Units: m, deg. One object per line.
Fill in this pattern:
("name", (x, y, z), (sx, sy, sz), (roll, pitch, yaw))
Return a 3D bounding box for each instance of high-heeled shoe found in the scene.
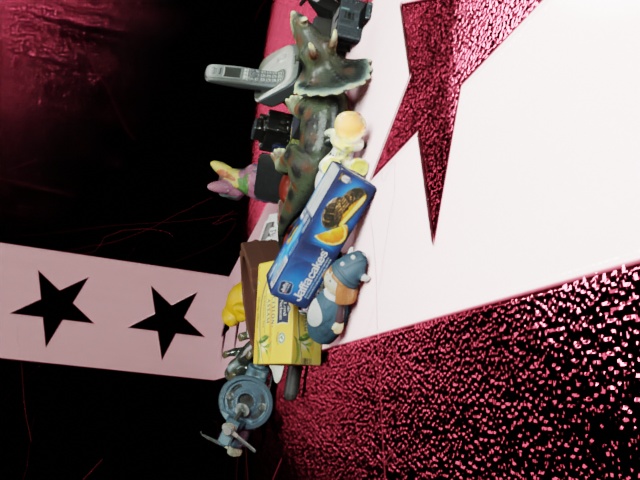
("high-heeled shoe", (0.035, -0.545, 1.161), (0.145, 0.086, 0.249), (-47, 40, 7))

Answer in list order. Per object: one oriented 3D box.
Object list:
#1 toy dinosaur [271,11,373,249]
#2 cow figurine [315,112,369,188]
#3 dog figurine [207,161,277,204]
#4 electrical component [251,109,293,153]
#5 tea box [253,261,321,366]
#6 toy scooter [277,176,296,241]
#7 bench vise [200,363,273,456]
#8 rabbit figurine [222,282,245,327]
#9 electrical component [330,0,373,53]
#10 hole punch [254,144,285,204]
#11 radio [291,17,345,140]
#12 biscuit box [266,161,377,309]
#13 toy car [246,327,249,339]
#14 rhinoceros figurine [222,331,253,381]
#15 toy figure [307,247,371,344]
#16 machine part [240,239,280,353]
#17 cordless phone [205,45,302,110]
("toy dinosaur", (-0.007, -0.158, 0.899), (0.192, 0.131, 0.404), (-128, 44, -74))
("cow figurine", (0.031, -0.111, 0.806), (0.098, 0.068, 0.167), (-102, 25, -72))
("dog figurine", (-0.160, -0.156, 1.316), (0.191, 0.219, 0.108), (121, 152, -59))
("electrical component", (-0.098, -0.259, 1.309), (0.115, 0.134, 0.058), (124, 153, -65))
("tea box", (-0.051, 0.119, 0.877), (0.098, 0.068, 0.169), (-16, 66, 45))
("toy scooter", (-0.046, -0.058, 1.073), (0.135, 0.075, 0.183), (-139, 57, -76))
("bench vise", (-0.177, 0.387, 1.165), (0.223, 0.129, 0.240), (-61, -3, 5))
("rabbit figurine", (-0.161, 0.182, 1.372), (0.162, 0.122, 0.173), (-64, 33, 25))
("electrical component", (0.052, -0.385, 0.950), (0.119, 0.048, 0.074), (-157, 76, -78))
("hole punch", (-0.075, -0.142, 1.180), (0.092, 0.116, 0.142), (-66, -10, -65))
("radio", (-0.003, -0.315, 1.080), (0.131, 0.073, 0.229), (129, 150, -66))
("biscuit box", (-0.002, -0.006, 0.750), (0.202, 0.063, 0.059), (-60, 19, 12))
("toy car", (-0.127, 0.144, 1.263), (0.056, 0.073, 0.202), (123, 155, -60))
("rhinoceros figurine", (-0.174, 0.290, 1.300), (0.073, 0.112, 0.190), (55, 128, 31))
("toy figure", (0.023, 0.077, 0.722), (0.058, 0.064, 0.154), (-28, -34, -45))
("machine part", (-0.107, 0.113, 1.089), (0.201, 0.087, 0.201), (-126, 32, -64))
("cordless phone", (-0.130, -0.333, 1.067), (0.088, 0.184, 0.147), (107, 167, -50))
